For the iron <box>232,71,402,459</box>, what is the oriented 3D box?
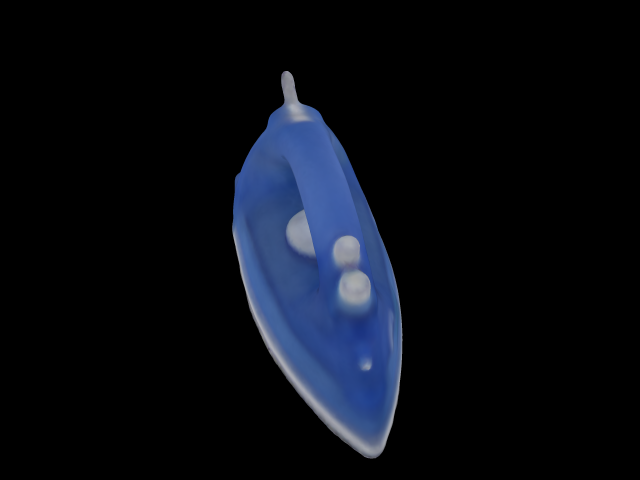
[{"bbox_3d":[0.004,0.001,0.400,0.119,0.141,0.257,-11,47,-11],"label":"iron"}]
